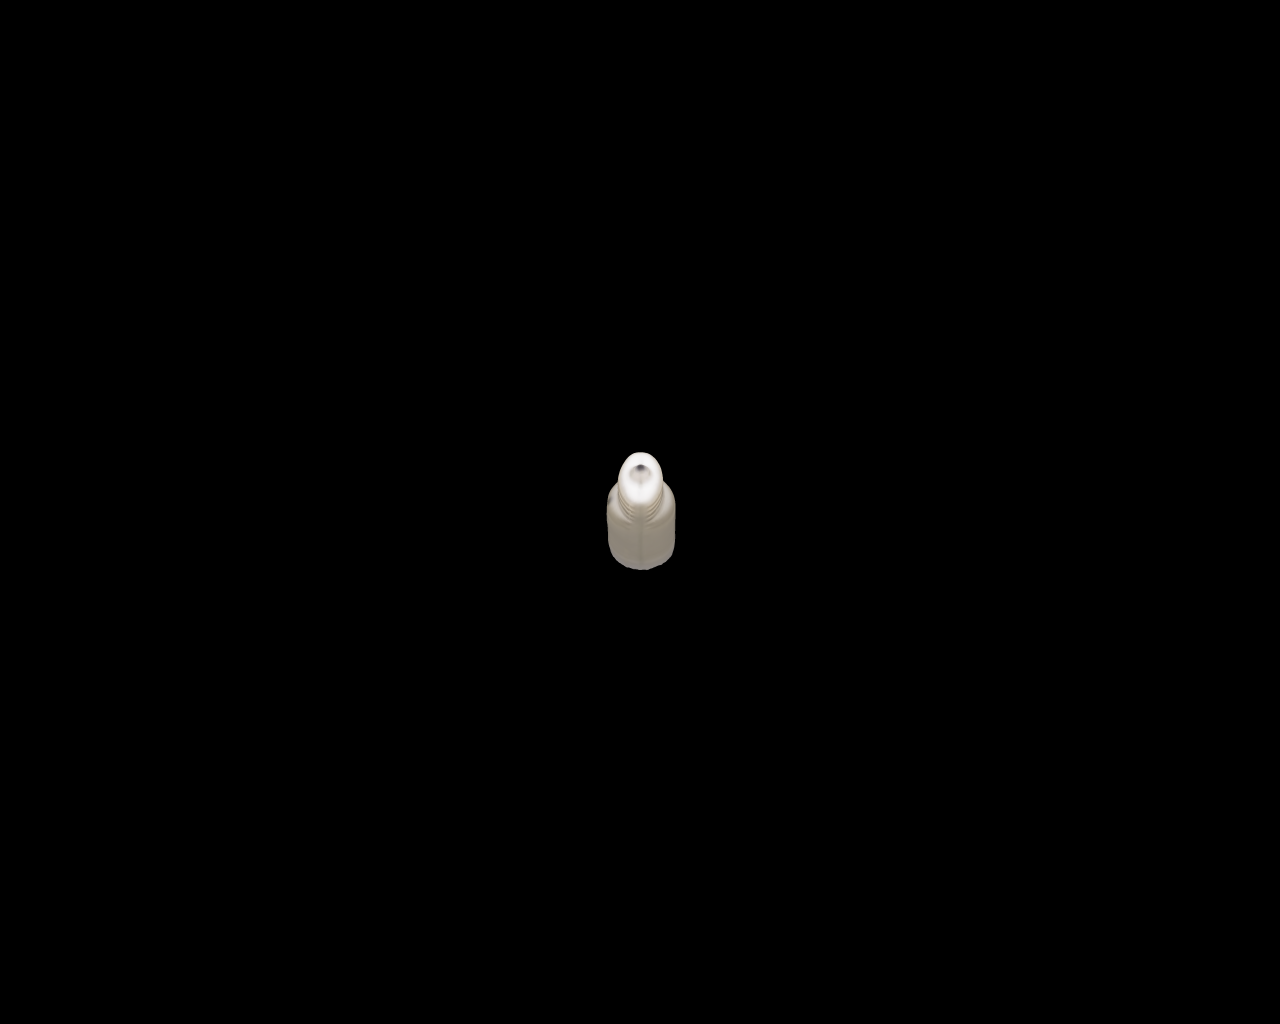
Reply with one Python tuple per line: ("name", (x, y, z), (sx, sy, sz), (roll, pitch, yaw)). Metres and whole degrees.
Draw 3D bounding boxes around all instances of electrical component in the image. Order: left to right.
("electrical component", (0.001, -0.003, 0.650), (0.043, 0.043, 0.080), (0, -37, 0))
